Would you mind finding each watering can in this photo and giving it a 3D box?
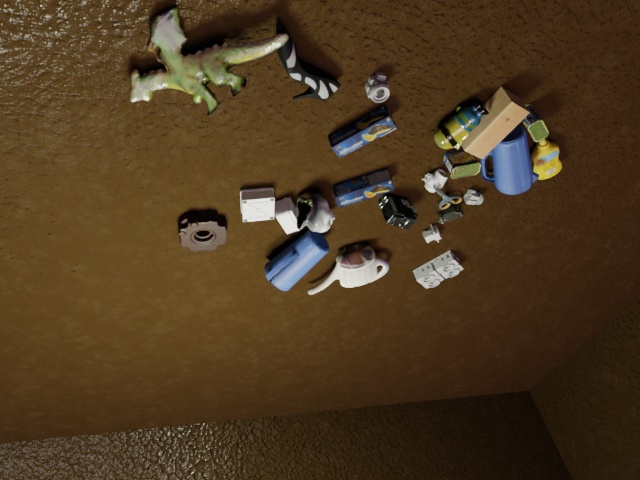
[{"bbox_3d":[0.108,0.127,2.061,0.348,0.106,0.219,-14,-40,-2],"label":"watering can"}]

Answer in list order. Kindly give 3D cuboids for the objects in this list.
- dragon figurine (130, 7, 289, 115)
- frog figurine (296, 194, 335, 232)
[{"bbox_3d":[-0.302,-0.450,1.252,0.406,0.125,0.239,-34,-51,20],"label":"dragon figurine"},{"bbox_3d":[0.005,-0.088,1.750,0.159,0.140,0.120,11,-40,-40],"label":"frog figurine"}]
